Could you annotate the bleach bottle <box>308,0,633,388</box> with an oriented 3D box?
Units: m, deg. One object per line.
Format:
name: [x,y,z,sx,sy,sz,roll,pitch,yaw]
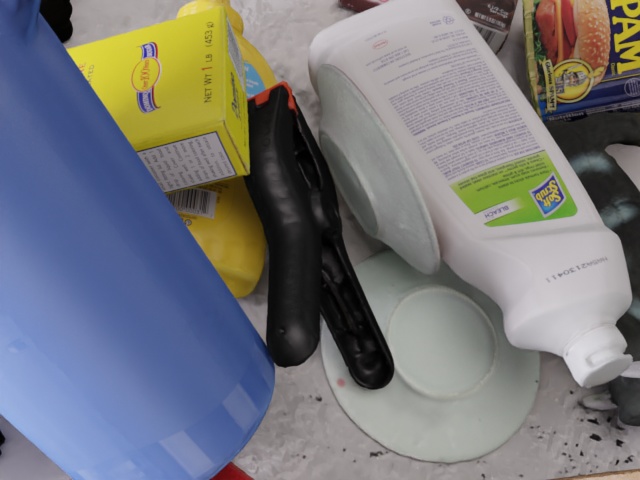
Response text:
bleach bottle: [0.086,-0.027,0.589,0.102,0.068,0.251,-22,58,-6]

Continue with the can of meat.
can of meat: [0.176,-0.119,0.672,0.084,0.057,0.102,-9,67,23]

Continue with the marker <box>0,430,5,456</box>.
marker: [-0.196,0.061,0.552,0.020,0.020,0.121,-27,74,-22]

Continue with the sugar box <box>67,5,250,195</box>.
sugar box: [-0.125,-0.057,0.548,0.176,0.048,0.093,-12,47,8]

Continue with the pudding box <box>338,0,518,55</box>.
pudding box: [0.078,-0.179,0.707,0.113,0.039,0.090,21,63,-3]

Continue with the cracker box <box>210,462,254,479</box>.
cracker box: [-0.030,0.209,0.450,0.214,0.072,0.164,29,59,32]

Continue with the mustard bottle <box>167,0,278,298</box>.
mustard bottle: [-0.072,-0.065,0.613,0.096,0.058,0.191,9,65,-9]

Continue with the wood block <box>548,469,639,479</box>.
wood block: [0.137,0.215,0.500,0.090,0.090,0.206,-4,77,-14]

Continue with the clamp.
clamp: [-0.004,0.001,0.564,0.039,0.120,0.171,-17,62,15]

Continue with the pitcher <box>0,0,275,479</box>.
pitcher: [-0.133,0.006,0.460,0.145,0.149,0.242,-46,120,-21]
